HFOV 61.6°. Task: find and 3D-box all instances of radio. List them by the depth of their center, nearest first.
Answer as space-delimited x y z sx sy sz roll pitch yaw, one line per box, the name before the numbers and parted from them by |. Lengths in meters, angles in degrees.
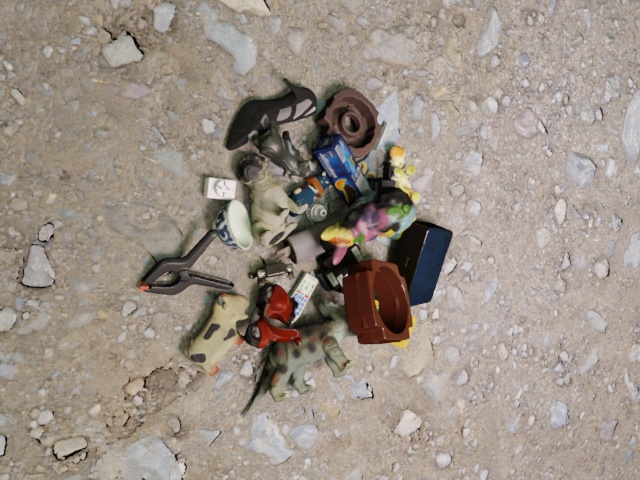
radio | 0.275 0.064 1.472 0.131 0.073 0.229 0 111 -44

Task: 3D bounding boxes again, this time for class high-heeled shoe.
high-heeled shoe | -0.115 -0.288 1.324 0.249 0.086 0.145 -45 144 3

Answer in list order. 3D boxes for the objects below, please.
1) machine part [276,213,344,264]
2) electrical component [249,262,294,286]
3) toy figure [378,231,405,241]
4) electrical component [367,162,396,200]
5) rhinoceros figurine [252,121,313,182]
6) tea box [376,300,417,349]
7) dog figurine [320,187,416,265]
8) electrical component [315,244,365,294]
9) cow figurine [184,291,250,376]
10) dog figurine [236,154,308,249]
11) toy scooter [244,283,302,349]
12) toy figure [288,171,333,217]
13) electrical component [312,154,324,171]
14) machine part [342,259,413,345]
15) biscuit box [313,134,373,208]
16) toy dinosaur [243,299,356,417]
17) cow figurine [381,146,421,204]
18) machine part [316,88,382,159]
machine part | -0.003 -0.004 1.372 0.243 0.079 0.079 -24 104 -20
electrical component | -0.115 0.085 1.324 0.102 0.078 0.045 -10 80 -27
toy figure | 0.187 -0.044 1.456 0.180 0.089 0.082 14 80 -23
electrical component | 0.164 -0.147 1.429 0.048 0.075 0.119 -4 106 -30
rhinoceros figurine | -0.083 -0.207 1.295 0.073 0.112 0.190 -38 152 12
tea box | 0.172 0.226 1.480 0.169 0.068 0.098 23 83 -26
dog figurine | 0.101 -0.031 1.280 0.219 0.192 0.108 -39 114 -34
electrical component | 0.056 0.075 1.420 0.134 0.058 0.114 -35 105 -19
cow figurine | -0.242 0.209 1.276 0.195 0.086 0.127 -50 118 -13
dog figurine | -0.147 -0.093 1.303 0.191 0.121 0.172 46 113 17
toy scooter | -0.098 0.193 1.302 0.135 0.075 0.184 20 48 -5
toy figure | -0.028 -0.123 1.366 0.058 0.064 0.154 39 68 16
electrical component | 0.014 -0.208 1.398 0.094 0.021 0.063 -47 111 -20
machine part | 0.143 0.156 1.337 0.201 0.087 0.201 13 63 -54
biscuit box | 0.061 -0.173 1.363 0.202 0.063 0.059 55 44 -35
toy dinosaur | -0.043 0.278 1.348 0.405 0.131 0.192 -24 66 0
cow figurine | 0.213 -0.167 1.468 0.068 0.098 0.167 -4 77 -22
machine part | 0.075 -0.298 1.393 0.179 0.056 0.179 3 85 -31
